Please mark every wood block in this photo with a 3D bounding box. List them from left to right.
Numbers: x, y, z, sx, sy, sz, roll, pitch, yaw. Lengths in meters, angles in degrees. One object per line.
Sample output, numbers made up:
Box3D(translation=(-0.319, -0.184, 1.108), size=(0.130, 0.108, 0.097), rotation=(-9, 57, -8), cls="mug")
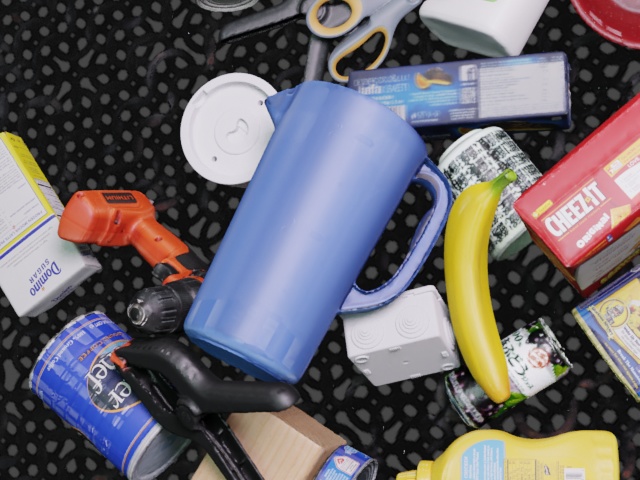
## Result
Box3D(translation=(-0.073, 0.251, 0.977), size=(0.090, 0.090, 0.206), rotation=(32, 92, 18), cls="wood block")

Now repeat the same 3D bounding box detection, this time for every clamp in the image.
Box3D(translation=(-0.096, 0.136, 0.898), size=(0.210, 0.036, 0.165), rotation=(35, 134, 24), cls="clamp")
Box3D(translation=(-0.016, -0.223, 1.046), size=(0.120, 0.039, 0.171), rotation=(33, 90, -1), cls="clamp")

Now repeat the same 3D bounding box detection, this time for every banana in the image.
Box3D(translation=(0.133, 0.037, 0.903), size=(0.037, 0.070, 0.198), rotation=(-6, 100, -25), cls="banana")

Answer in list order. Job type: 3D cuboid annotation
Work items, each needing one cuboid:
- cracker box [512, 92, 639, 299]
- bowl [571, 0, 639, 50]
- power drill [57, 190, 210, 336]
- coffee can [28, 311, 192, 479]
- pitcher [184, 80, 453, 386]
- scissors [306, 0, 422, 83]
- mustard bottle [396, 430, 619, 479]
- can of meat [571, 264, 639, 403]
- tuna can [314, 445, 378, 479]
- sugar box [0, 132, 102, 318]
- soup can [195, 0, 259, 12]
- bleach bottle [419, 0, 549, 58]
Box3D(translation=(0.247, -0.039, 0.855), size=(0.164, 0.213, 0.072), rotation=(-41, 72, 7), cls="cracker box")
Box3D(translation=(0.292, -0.247, 0.940), size=(0.162, 0.055, 0.162), rotation=(1, 97, 8), cls="bowl")
Box3D(translation=(-0.157, 0.023, 0.993), size=(0.188, 0.184, 0.057), rotation=(37, 108, 25), cls="power drill")
Box3D(translation=(-0.192, 0.150, 1.019), size=(0.140, 0.102, 0.103), rotation=(37, 94, 18), cls="coffee can")
Box3D(translation=(-0.006, 0.001, 0.909), size=(0.149, 0.144, 0.242), rotation=(13, 70, 44), cls="pitcher")
Box3D(translation=(0.069, -0.239, 1.019), size=(0.096, 0.016, 0.202), rotation=(41, 91, -5), cls="scissors")
Box3D(translation=(0.161, 0.214, 0.928), size=(0.192, 0.058, 0.096), rotation=(-3, 80, 16), cls="mustard bottle")
Box3D(translation=(0.278, 0.077, 0.913), size=(0.084, 0.057, 0.102), rotation=(-36, 74, 11), cls="can of meat")
Box3D(translation=(0.017, 0.228, 0.955), size=(0.034, 0.086, 0.086), rotation=(25, 90, 20), cls="tuna can")
Box3D(translation=(-0.311, -0.016, 1.107), size=(0.093, 0.048, 0.176), rotation=(-36, 78, 9), cls="sugar box")
Box3D(translation=(-0.096, -0.288, 1.066), size=(0.068, 0.068, 0.102), rotation=(-8, 81, 15), cls="soup can")
Box3D(translation=(0.194, -0.292, 0.981), size=(0.103, 0.068, 0.251), rotation=(26, 85, 40), cls="bleach bottle")
